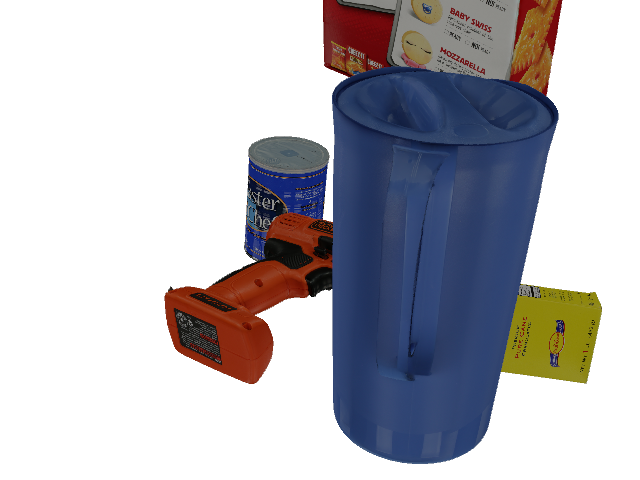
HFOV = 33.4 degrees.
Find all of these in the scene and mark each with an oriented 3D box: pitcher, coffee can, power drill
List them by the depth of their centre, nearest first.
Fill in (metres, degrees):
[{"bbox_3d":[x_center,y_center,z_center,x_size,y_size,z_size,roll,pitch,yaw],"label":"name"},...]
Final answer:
[{"bbox_3d":[0.064,0.023,0.673,0.149,0.243,0.145,-13,31,-28],"label":"pitcher"},{"bbox_3d":[-0.015,0.043,0.853,0.185,0.057,0.187,15,32,40],"label":"power drill"},{"bbox_3d":[-0.045,-0.050,1.377,0.103,0.140,0.103,4,28,-2],"label":"coffee can"}]

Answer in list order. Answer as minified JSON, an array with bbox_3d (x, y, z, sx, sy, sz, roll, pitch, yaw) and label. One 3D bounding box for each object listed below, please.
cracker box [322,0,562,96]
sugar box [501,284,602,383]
[{"bbox_3d":[0.084,-0.194,0.734,0.164,0.214,0.072,28,51,27],"label":"cracker box"},{"bbox_3d":[0.201,0.093,1.134,0.176,0.093,0.048,6,21,2],"label":"sugar box"}]
